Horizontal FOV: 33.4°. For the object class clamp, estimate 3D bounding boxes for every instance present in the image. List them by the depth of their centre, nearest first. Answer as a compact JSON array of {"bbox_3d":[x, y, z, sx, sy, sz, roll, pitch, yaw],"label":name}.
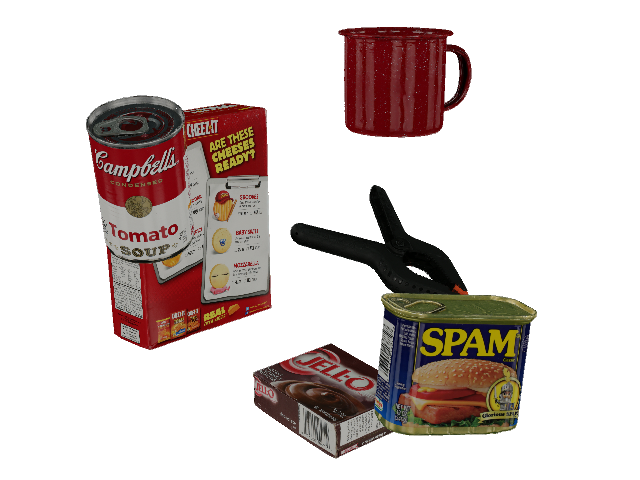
[{"bbox_3d":[0.078,0.017,1.246,0.164,0.036,0.210,-21,51,-38],"label":"clamp"}]

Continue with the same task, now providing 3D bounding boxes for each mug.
[{"bbox_3d":[0.071,-0.131,0.877,0.117,0.081,0.093,-7,17,-25],"label":"mug"}]

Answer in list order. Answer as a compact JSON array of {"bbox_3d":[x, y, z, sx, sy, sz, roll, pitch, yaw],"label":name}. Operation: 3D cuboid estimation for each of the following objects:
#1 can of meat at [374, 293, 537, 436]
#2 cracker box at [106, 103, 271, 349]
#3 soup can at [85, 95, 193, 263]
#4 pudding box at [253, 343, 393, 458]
[{"bbox_3d":[0.089,0.083,0.719,0.102,0.084,0.057,2,11,-17],"label":"can of meat"},{"bbox_3d":[-0.131,-0.019,1.056,0.072,0.214,0.163,13,21,43],"label":"cracker box"},{"bbox_3d":[-0.128,-0.043,0.764,0.068,0.102,0.068,0,36,0],"label":"soup can"},{"bbox_3d":[0.010,0.134,0.914,0.089,0.039,0.114,-18,30,-36],"label":"pudding box"}]
